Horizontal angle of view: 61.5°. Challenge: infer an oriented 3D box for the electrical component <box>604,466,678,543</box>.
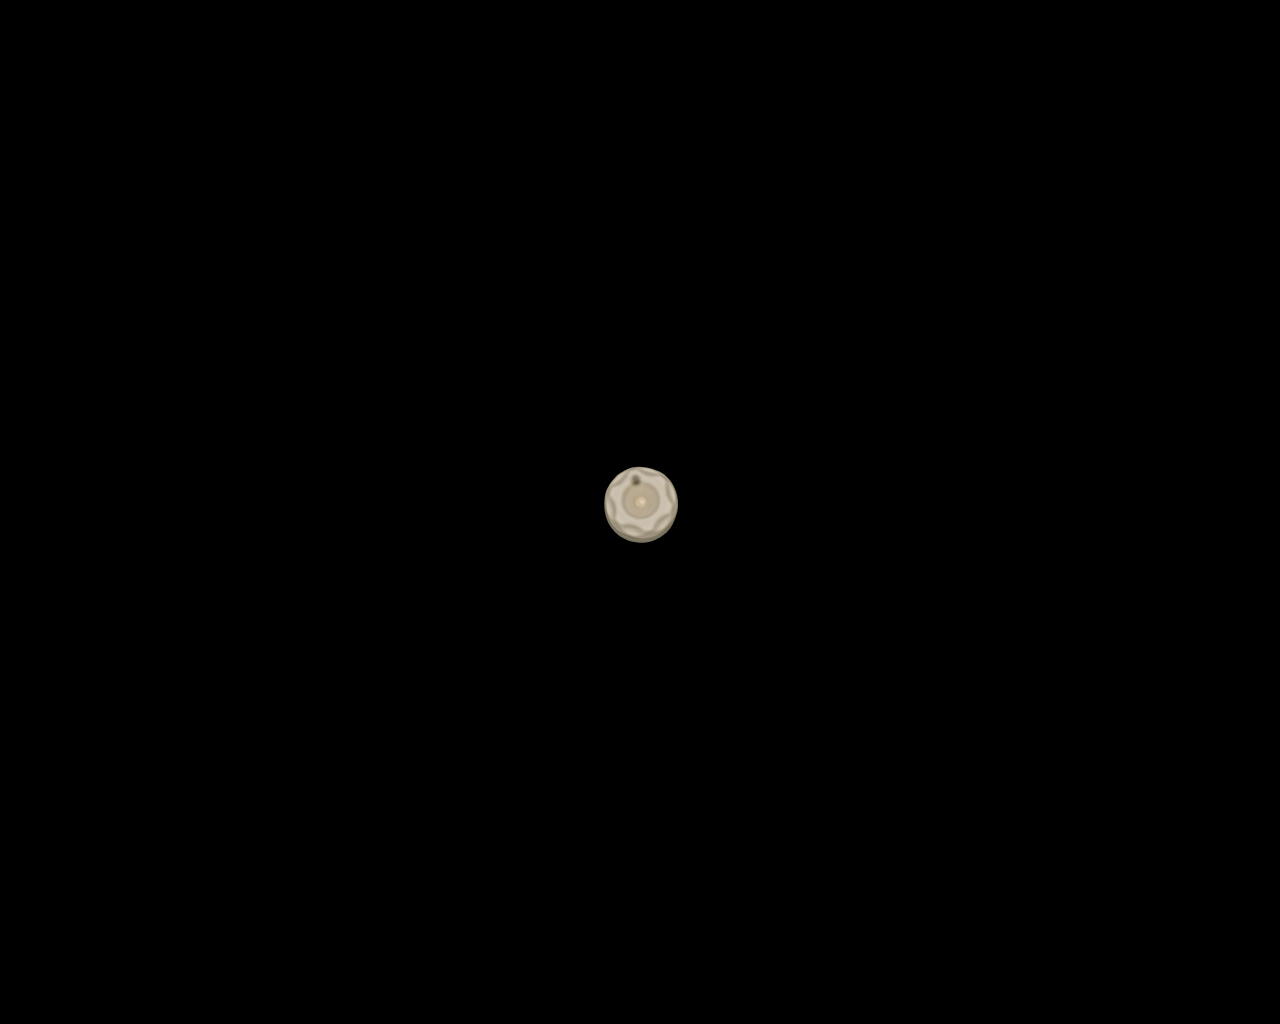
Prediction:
[{"bbox_3d":[0.001,-0.003,0.650,0.043,0.043,0.062,0,-9,0],"label":"electrical component"}]
